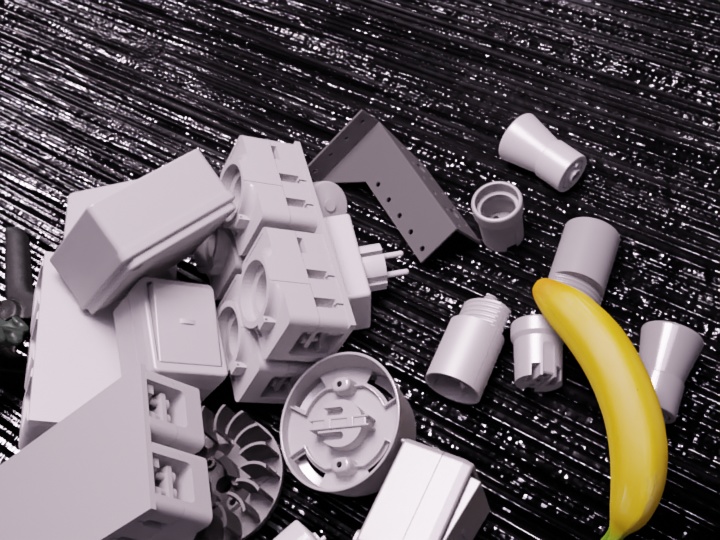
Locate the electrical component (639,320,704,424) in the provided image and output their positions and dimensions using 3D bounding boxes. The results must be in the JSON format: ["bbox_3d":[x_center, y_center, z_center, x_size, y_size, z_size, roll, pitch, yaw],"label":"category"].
[{"bbox_3d":[0.210,0.074,0.751,0.044,0.044,0.065,13,66,23],"label":"electrical component"}]

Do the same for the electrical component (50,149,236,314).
[{"bbox_3d":[-0.165,-0.029,0.814,0.109,0.109,0.056,-35,89,-38],"label":"electrical component"}]

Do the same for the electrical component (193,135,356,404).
[{"bbox_3d":[-0.074,-0.002,0.831,0.060,0.105,0.186,7,47,-29],"label":"electrical component"}]

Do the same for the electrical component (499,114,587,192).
[{"bbox_3d":[0.152,-0.093,0.881,0.044,0.044,0.065,-42,61,-14],"label":"electrical component"}]

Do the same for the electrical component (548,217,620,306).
[{"bbox_3d":[0.165,0.005,0.808,0.043,0.043,0.081,11,60,22],"label":"electrical component"}]

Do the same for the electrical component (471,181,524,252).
[{"bbox_3d":[0.111,-0.041,0.852,0.040,0.046,0.040,-7,55,10],"label":"electrical component"}]

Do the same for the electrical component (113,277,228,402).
[{"bbox_3d":[-0.139,0.058,0.800,0.061,0.062,0.096,-44,50,41],"label":"electrical component"}]

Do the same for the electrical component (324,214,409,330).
[{"bbox_3d":[0.000,0.000,0.856,0.076,0.047,0.083,-10,53,-7],"label":"electrical component"}]

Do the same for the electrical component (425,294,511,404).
[{"bbox_3d":[0.083,0.054,0.797,0.043,0.043,0.081,15,62,24],"label":"electrical component"}]

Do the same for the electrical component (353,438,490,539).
[{"bbox_3d":[0.042,0.173,0.716,0.061,0.061,0.096,16,62,25],"label":"electrical component"}]

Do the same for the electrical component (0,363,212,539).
[{"bbox_3d":[-0.185,0.161,0.746,0.186,0.060,0.105,-35,49,27],"label":"electrical component"}]

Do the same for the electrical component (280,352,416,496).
[{"bbox_3d":[-0.009,0.112,0.765,0.099,0.064,0.099,-8,66,18],"label":"electrical component"}]

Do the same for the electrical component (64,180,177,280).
[{"bbox_3d":[-0.204,-0.026,0.927,0.100,0.048,0.099,-11,54,8],"label":"electrical component"}]

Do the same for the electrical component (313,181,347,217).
[{"bbox_3d":[-0.044,-0.053,0.900,0.078,0.040,0.040,1,50,55],"label":"electrical component"}]

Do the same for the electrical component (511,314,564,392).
[{"bbox_3d":[0.130,0.061,0.783,0.040,0.040,0.046,-3,61,13],"label":"electrical component"}]

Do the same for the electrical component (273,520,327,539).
[{"bbox_3d":[-0.054,0.206,0.733,0.078,0.040,0.040,-40,56,-12],"label":"electrical component"}]

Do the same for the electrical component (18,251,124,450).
[{"bbox_3d":[-0.212,0.069,0.841,0.089,0.061,0.150,9,52,-20],"label":"electrical component"}]
